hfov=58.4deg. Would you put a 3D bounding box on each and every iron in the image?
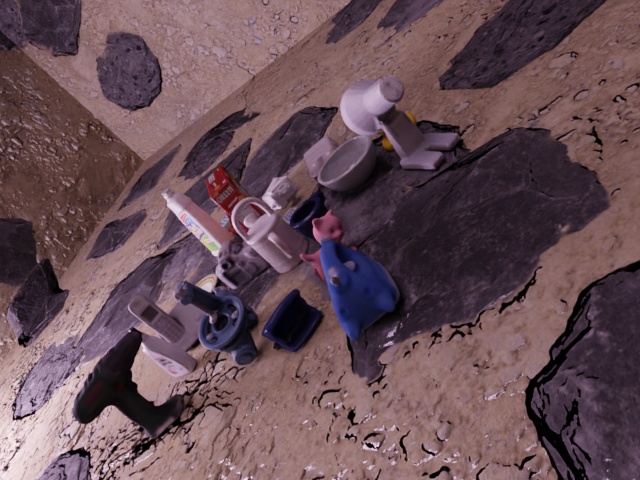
[{"bbox_3d":[0.045,0.057,1.036,0.118,0.142,0.258,-40,26,10],"label":"iron"}]

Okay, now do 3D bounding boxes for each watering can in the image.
[{"bbox_3d":[-0.131,-0.019,1.343,0.172,0.194,0.101,-6,46,52],"label":"watering can"}]

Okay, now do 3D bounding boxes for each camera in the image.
[{"bbox_3d":[-0.200,0.031,1.478,0.143,0.101,0.136,-34,28,22],"label":"camera"}]

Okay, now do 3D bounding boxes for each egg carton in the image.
[{"bbox_3d":[0.012,-0.223,1.575,0.107,0.069,0.150,-39,27,12],"label":"egg carton"}]

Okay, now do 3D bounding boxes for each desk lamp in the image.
[{"bbox_3d":[0.164,-0.264,1.248,0.118,0.214,0.202,-51,27,-13],"label":"desk lamp"}]

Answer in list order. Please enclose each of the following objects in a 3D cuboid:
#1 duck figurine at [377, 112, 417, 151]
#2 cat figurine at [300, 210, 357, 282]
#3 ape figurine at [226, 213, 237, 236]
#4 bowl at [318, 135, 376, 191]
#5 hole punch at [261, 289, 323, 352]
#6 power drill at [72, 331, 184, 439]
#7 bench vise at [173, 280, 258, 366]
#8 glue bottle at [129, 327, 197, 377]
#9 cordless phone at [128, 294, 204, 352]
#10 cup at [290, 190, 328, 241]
[{"bbox_3d":[0.178,-0.282,1.401,0.104,0.086,0.077,-43,26,4],"label":"duck figurine"},{"bbox_3d":[0.011,0.004,1.190,0.128,0.118,0.067,-50,27,-11],"label":"cat figurine"},{"bbox_3d":[-0.241,-0.060,1.681,0.077,0.092,0.076,-37,27,16],"label":"ape figurine"},{"bbox_3d":[0.079,-0.176,1.403,0.167,0.075,0.167,-34,28,21],"label":"bowl"},{"bbox_3d":[-0.069,0.154,1.119,0.109,0.091,0.100,-54,28,-19],"label":"hole punch"},{"bbox_3d":[-0.398,0.322,1.217,0.229,0.209,0.075,-43,26,5],"label":"power drill"},{"bbox_3d":[-0.230,0.152,1.207,0.121,0.220,0.206,-49,26,-8],"label":"bench vise"},{"bbox_3d":[-0.369,0.253,1.317,0.078,0.173,0.037,-26,32,33],"label":"glue bottle"},{"bbox_3d":[-0.361,0.175,1.406,0.148,0.185,0.094,-52,27,-14],"label":"cordless phone"},{"bbox_3d":[-0.002,-0.046,1.309,0.091,0.095,0.118,-13,40,47],"label":"cup"}]
